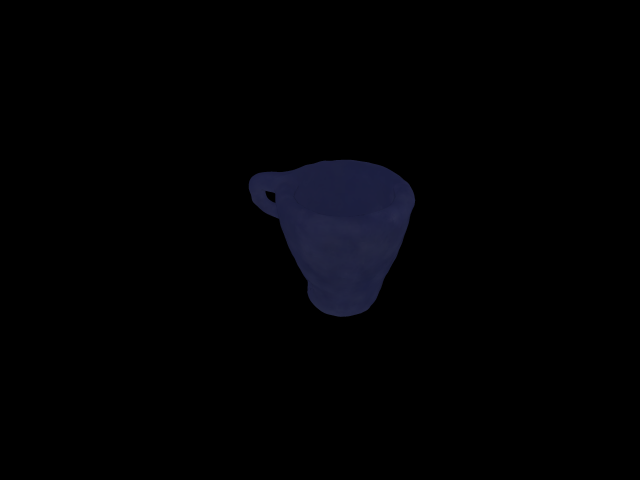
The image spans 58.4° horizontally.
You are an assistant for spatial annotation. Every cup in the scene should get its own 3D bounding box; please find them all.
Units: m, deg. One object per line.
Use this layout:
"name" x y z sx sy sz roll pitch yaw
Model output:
"cup" 0.004 0.001 0.400 0.117 0.095 0.092 14 36 20
